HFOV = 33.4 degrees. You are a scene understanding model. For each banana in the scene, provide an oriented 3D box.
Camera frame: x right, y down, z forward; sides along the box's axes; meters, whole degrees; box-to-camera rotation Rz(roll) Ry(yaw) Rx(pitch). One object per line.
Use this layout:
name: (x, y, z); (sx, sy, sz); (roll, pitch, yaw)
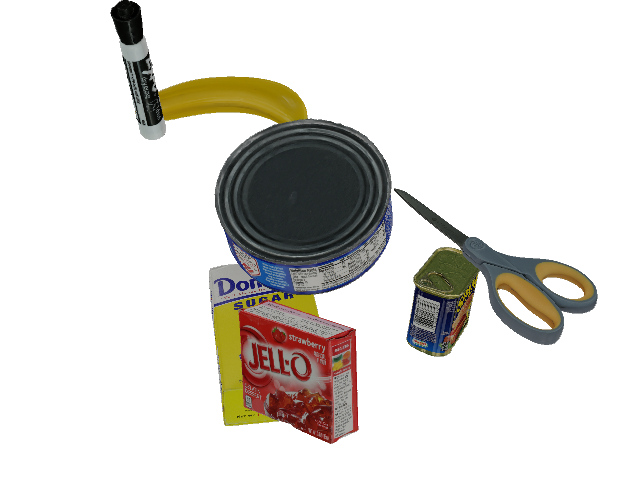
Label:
banana: (-0.093, -0.141, 1.098); (0.198, 0.037, 0.069); (9, 47, 20)

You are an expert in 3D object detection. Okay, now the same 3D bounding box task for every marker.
marker: (-0.121, -0.113, 0.715); (0.020, 0.020, 0.121); (0, -35, 2)

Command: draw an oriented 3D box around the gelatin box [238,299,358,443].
gelatin box: (-0.016, 0.086, 0.711); (0.089, 0.073, 0.030); (15, 23, 43)

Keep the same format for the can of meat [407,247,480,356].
can of meat: (0.137, 0.069, 1.187); (0.057, 0.084, 0.102); (18, 31, 19)

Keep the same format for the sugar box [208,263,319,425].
sugar box: (-0.046, 0.083, 0.925); (0.093, 0.048, 0.176); (-4, 36, -8)

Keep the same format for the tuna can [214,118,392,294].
tuna can: (-0.007, -0.017, 0.527); (0.086, 0.086, 0.034); (0, -33, 8)

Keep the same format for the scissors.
scissors: (0.146, 0.009, 0.869); (0.096, 0.016, 0.202); (-12, 43, -22)
